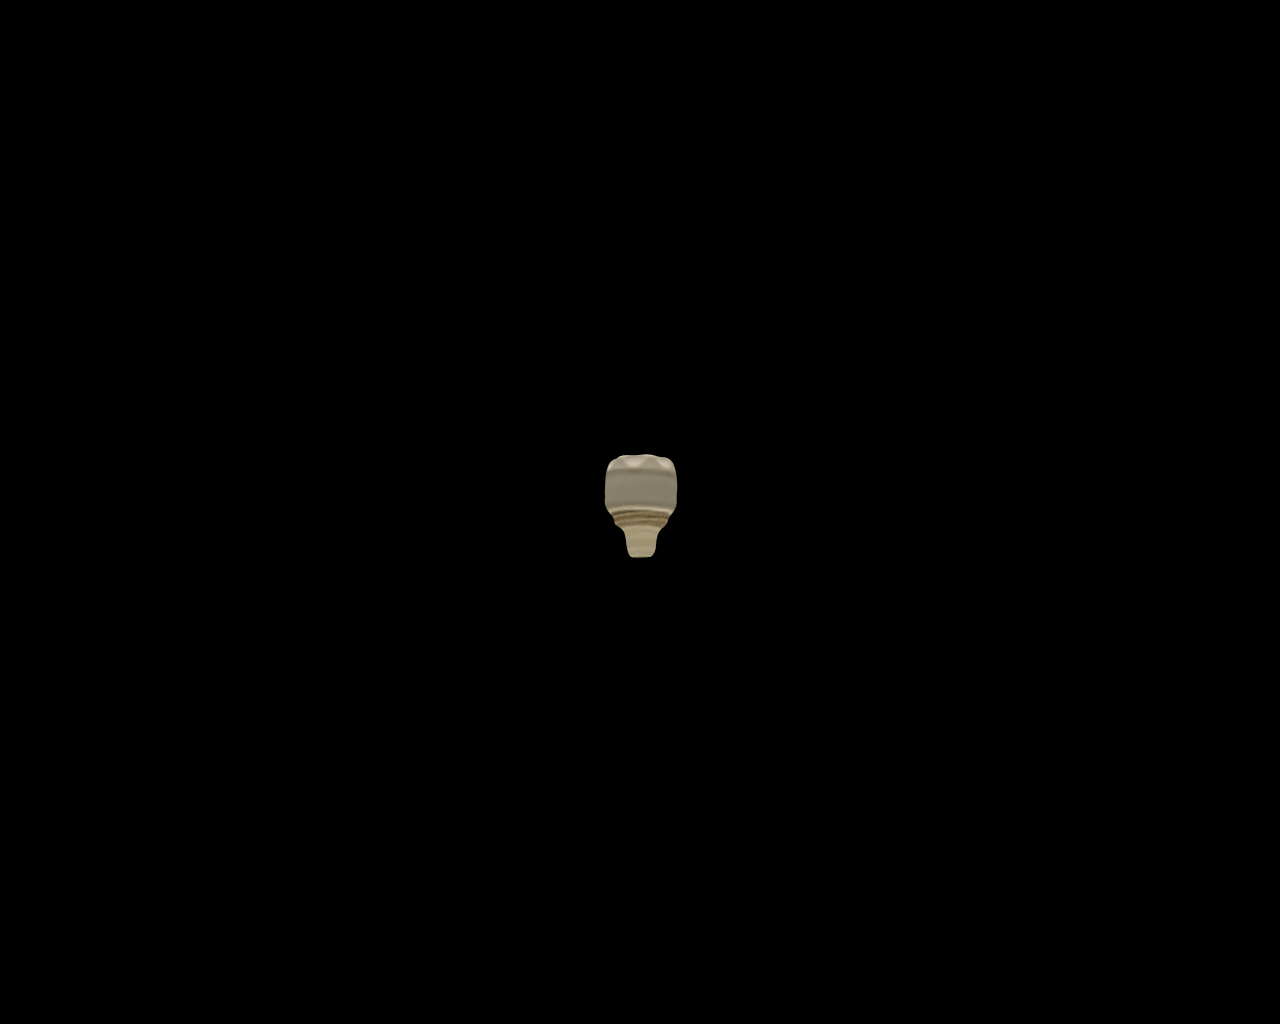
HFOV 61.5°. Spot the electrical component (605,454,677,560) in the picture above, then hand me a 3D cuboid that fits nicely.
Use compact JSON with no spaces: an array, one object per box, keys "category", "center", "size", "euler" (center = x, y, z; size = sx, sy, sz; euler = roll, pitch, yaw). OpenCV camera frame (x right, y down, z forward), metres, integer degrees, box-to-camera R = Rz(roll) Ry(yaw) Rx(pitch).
[{"category":"electrical component","center":[0.001,-0.003,0.650],"size":[0.043,0.062,0.043],"euler":[0,-7,0]}]
